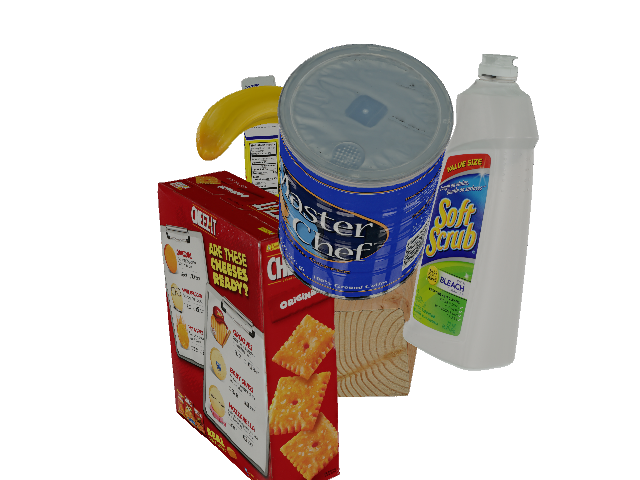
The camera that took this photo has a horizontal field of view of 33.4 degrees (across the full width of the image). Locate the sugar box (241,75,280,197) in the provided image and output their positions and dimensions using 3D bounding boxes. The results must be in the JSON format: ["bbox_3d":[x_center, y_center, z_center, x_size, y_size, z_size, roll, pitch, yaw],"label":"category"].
[{"bbox_3d":[-0.067,-0.094,1.245,0.048,0.176,0.093,-6,26,-3],"label":"sugar box"}]

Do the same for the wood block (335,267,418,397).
[{"bbox_3d":[0.051,0.070,1.073,0.091,0.090,0.206,-3,20,10],"label":"wood block"}]

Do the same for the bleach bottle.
[{"bbox_3d":[0.127,-0.027,0.877,0.067,0.251,0.103,-4,16,-32],"label":"bleach bottle"}]

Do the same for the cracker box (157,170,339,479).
[{"bbox_3d":[-0.056,0.069,0.839,0.072,0.214,0.164,-15,25,-31],"label":"cracker box"}]

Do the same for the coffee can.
[{"bbox_3d":[0.024,-0.040,0.677,0.103,0.103,0.140,0,-31,-2],"label":"coffee can"}]

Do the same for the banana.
[{"bbox_3d":[-0.061,-0.118,1.027,0.070,0.037,0.197,42,34,23],"label":"banana"}]
